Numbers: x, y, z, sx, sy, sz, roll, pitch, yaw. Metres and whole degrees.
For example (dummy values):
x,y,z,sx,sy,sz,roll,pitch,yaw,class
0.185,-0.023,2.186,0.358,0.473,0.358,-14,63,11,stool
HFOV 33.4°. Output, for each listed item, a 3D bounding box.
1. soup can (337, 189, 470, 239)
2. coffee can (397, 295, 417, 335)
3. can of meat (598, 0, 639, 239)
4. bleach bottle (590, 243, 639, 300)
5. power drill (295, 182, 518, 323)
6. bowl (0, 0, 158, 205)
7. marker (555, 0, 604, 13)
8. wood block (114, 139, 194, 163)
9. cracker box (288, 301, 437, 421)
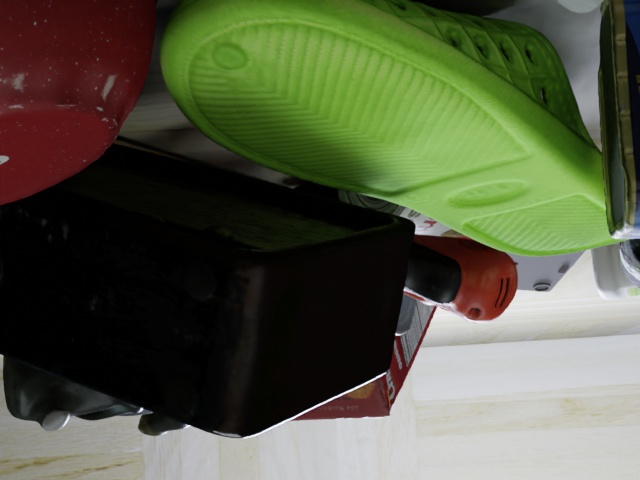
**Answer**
x,y,z,sx,sy,sz,roll,pitch,yaw,class
0.068,-0.035,0.574,0.102,0.068,0.069,5,168,-35,soup can
-0.009,0.025,0.795,0.140,0.103,0.102,-7,170,22,coffee can
0.154,-0.050,0.415,0.084,0.102,0.057,-2,169,8,can of meat
0.365,0.003,0.918,0.251,0.068,0.102,-9,170,18,bleach bottle
-0.004,0.001,0.621,0.187,0.057,0.185,-2,-162,-44,power drill
-0.118,-0.048,0.348,0.162,0.055,0.162,-20,170,-4,bowl
0.060,-0.098,0.343,0.020,0.020,0.120,-10,168,37,marker
-0.106,0.002,0.664,0.090,0.091,0.205,-9,168,29,wood block
0.003,0.074,0.912,0.164,0.072,0.213,-7,-159,21,cracker box
